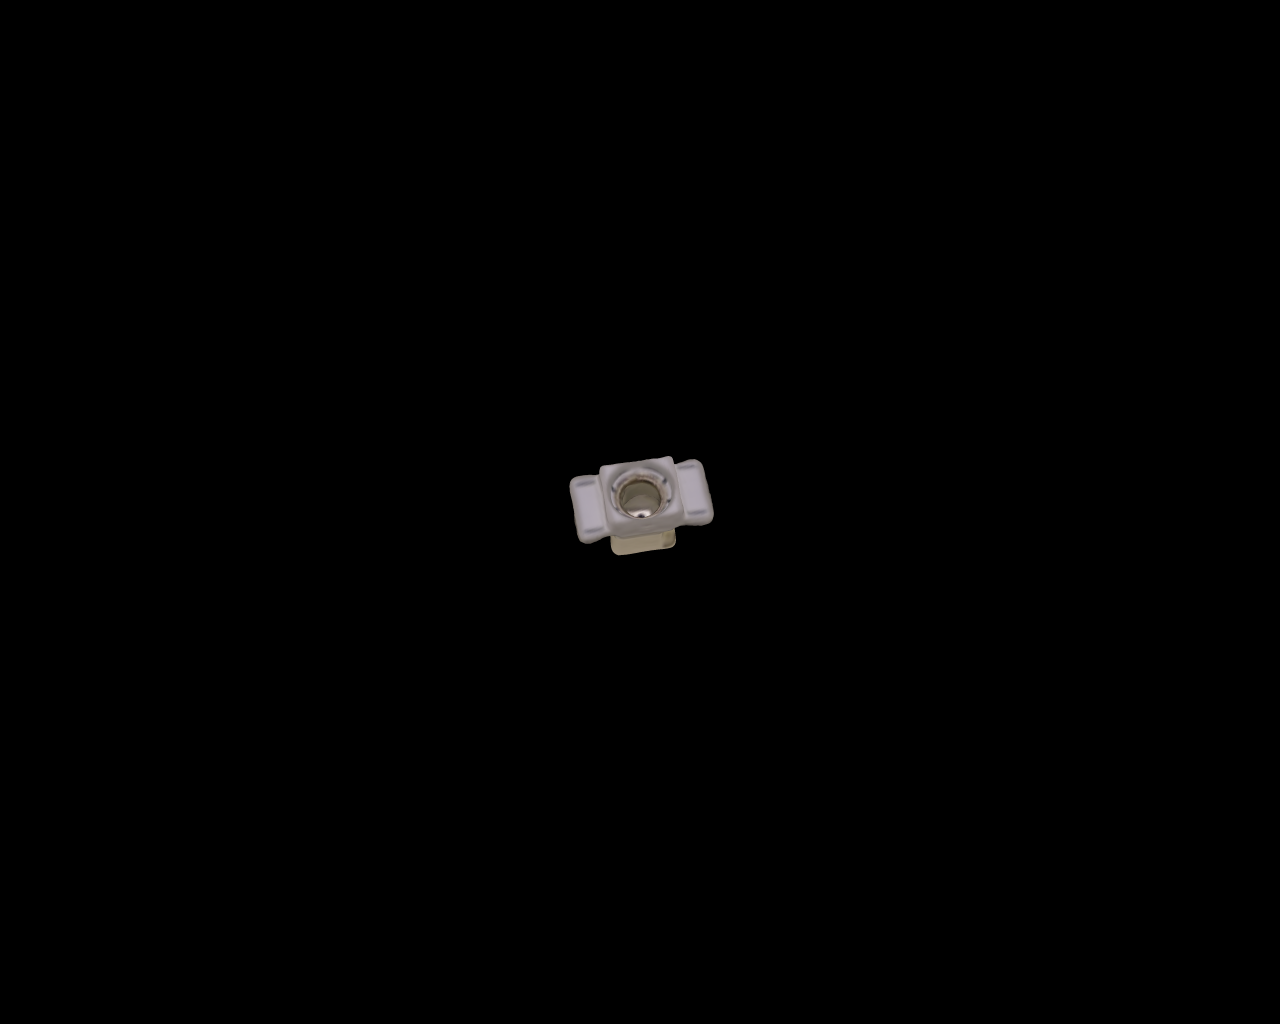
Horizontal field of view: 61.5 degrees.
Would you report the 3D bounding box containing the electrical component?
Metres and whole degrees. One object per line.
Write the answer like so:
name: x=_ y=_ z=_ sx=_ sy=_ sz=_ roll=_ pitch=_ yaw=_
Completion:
electrical component: x=0.001 y=-0.003 z=0.650 sx=0.081 sy=0.042 sz=0.063 roll=-8 pitch=-23 yaw=-3
